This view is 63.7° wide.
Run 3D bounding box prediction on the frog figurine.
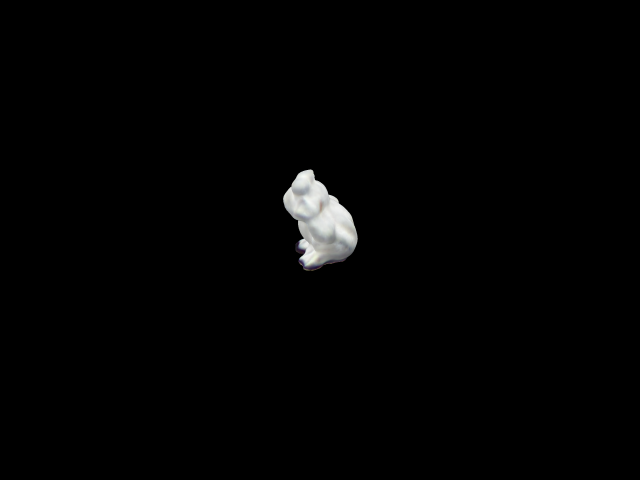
[{"bbox_3d":[0.003,-0.043,0.850,0.123,0.156,0.140,4,25,9],"label":"frog figurine"}]
